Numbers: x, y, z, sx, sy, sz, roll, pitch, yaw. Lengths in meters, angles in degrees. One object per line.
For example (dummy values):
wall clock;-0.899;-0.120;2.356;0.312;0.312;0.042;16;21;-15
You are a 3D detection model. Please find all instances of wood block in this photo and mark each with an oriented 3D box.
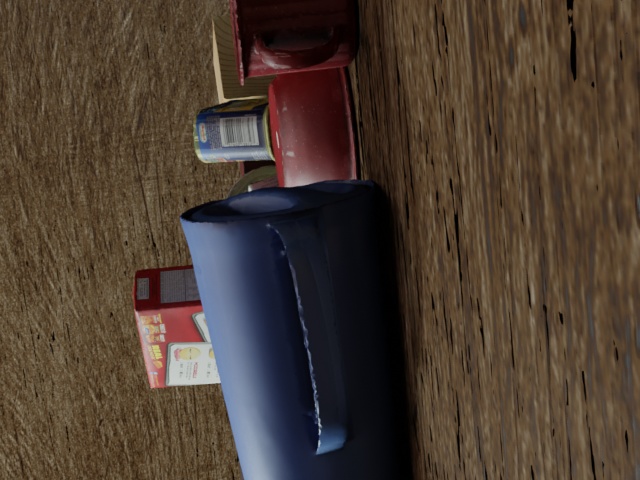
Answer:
wood block;-0.072;-0.188;1.209;0.206;0.090;0.091;145;118;-83

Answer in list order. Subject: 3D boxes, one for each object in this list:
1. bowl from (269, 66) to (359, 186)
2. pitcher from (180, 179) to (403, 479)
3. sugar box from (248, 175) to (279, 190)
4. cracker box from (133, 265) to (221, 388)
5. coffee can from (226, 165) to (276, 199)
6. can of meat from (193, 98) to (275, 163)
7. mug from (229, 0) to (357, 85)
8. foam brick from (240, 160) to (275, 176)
bowl;-0.008;-0.083;0.857;0.162;0.055;0.162;173;90;-84
pitcher;-0.009;0.085;0.726;0.149;0.145;0.243;-23;-73;-54
sugar box;-0.013;0.038;0.923;0.093;0.048;0.176;101;150;-70
cracker box;-0.107;0.098;1.276;0.164;0.213;0.072;90;174;-49
coffee can;-0.049;-0.013;1.110;0.140;0.102;0.103;118;145;-81
can of meat;-0.062;-0.107;1.026;0.102;0.084;0.057;-32;-62;-61
mug;-0.019;-0.151;0.732;0.117;0.081;0.093;-104;8;-54
foam brick;-0.046;-0.092;1.121;0.053;0.078;0.051;127;137;-80
